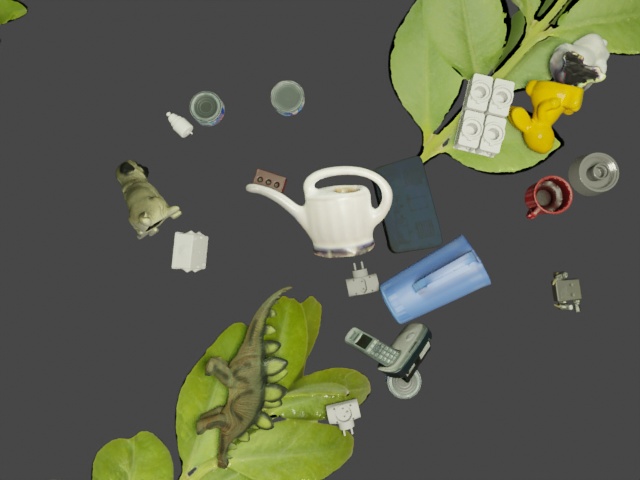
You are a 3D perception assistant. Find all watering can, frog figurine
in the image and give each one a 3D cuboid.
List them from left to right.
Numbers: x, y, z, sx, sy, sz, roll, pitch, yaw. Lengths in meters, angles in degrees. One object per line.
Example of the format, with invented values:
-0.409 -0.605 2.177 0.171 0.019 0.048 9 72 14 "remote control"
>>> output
0.004 -0.063 1.245 0.347 0.105 0.221 -5 106 9 "watering can"
0.659 -0.456 1.307 0.138 0.120 0.163 22 51 10 "frog figurine"
